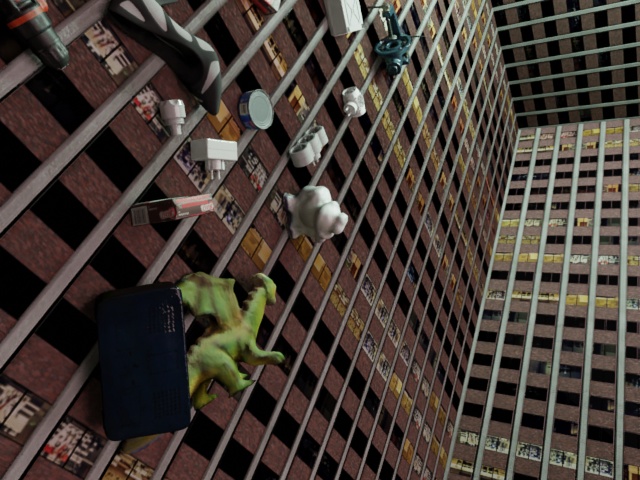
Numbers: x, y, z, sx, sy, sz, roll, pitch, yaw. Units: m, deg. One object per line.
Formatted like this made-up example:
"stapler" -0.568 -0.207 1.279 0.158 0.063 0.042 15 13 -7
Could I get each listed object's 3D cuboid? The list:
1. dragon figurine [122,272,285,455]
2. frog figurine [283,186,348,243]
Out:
"dragon figurine" -0.215 0.183 0.969 0.415 0.121 0.243 -24 92 -45
"frog figurine" 0.004 -0.062 1.230 0.122 0.159 0.138 11 81 -58
